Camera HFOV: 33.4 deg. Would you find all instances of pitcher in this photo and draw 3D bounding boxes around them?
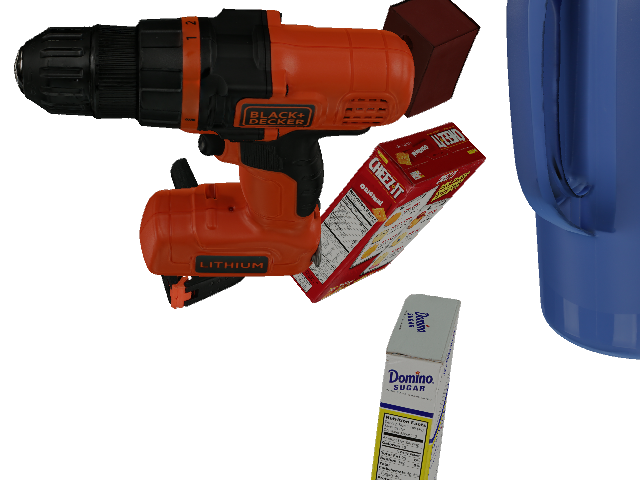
[{"bbox_3d":[0.164,-0.061,0.558,0.149,0.243,0.145,-4,23,2],"label":"pitcher"}]

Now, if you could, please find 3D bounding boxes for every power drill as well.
[{"bbox_3d":[-0.057,-0.044,0.555,0.184,0.057,0.188,1,-27,-8],"label":"power drill"}]

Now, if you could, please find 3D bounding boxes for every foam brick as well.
[{"bbox_3d":[0.078,-0.144,0.823,0.051,0.053,0.078,-29,-26,-31],"label":"foam brick"}]

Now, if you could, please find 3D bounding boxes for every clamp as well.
[{"bbox_3d":[-0.111,-0.010,1.061,0.165,0.036,0.209,20,39,14],"label":"clamp"}]

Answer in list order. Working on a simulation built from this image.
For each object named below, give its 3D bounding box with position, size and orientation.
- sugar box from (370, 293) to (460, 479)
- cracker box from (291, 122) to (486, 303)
[{"bbox_3d":[0.064,0.135,0.766,0.048,0.176,0.093,8,25,12],"label":"sugar box"},{"bbox_3d":[0.072,-0.035,1.251,0.163,0.072,0.214,-23,-22,-50],"label":"cracker box"}]
